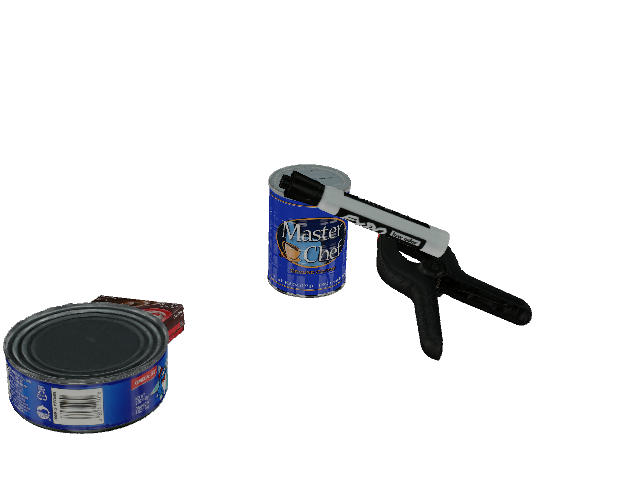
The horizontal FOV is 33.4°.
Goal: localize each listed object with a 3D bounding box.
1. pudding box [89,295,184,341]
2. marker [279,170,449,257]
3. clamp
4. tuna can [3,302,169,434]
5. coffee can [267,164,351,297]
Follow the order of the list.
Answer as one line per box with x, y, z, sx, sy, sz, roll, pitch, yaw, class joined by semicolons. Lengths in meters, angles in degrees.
-0.225;0.098;1.224;0.114;0.039;0.090;3;16;18;pudding box
0.029;-0.018;0.713;0.121;0.020;0.020;21;-5;-13;marker
0.117;0.038;1.010;0.120;0.039;0.171;-6;45;-27;clamp
-0.124;0.067;0.570;0.086;0.034;0.086;2;24;-1;tuna can
-0.015;-0.013;1.352;0.103;0.140;0.103;2;27;-1;coffee can
